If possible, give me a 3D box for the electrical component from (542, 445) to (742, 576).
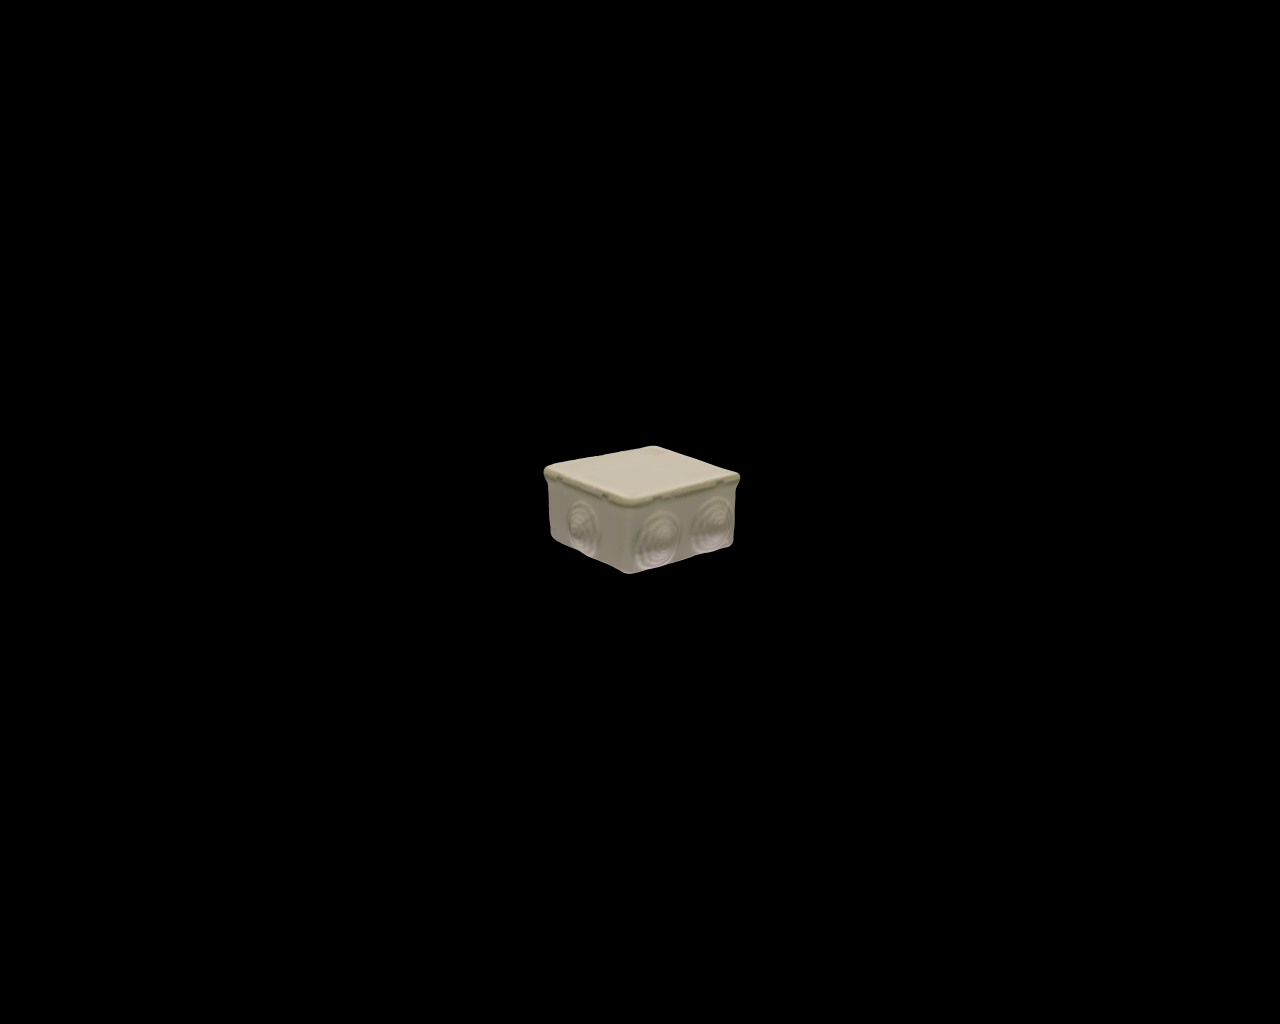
[{"bbox_3d":[0.001,-0.003,0.650,0.100,0.048,0.100,-14,22,-36],"label":"electrical component"}]
